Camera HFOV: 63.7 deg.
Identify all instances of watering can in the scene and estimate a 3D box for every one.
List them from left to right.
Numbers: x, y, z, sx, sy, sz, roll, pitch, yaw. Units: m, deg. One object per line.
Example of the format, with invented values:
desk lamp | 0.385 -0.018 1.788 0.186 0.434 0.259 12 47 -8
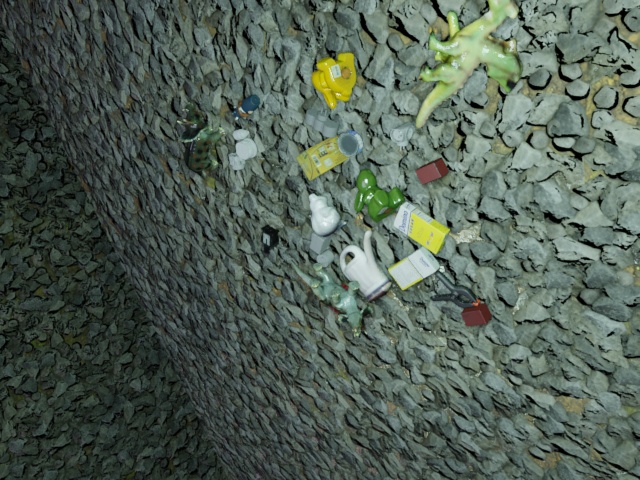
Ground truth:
watering can | 0.172 0.103 1.866 0.225 0.105 0.341 50 154 8

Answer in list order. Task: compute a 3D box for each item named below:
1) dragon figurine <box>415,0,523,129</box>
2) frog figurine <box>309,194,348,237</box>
dragon figurine | 0.400 -0.450 1.348 0.244 0.124 0.400 23 131 21
frog figurine | 0.006 -0.096 1.914 0.158 0.124 0.137 51 159 -12
